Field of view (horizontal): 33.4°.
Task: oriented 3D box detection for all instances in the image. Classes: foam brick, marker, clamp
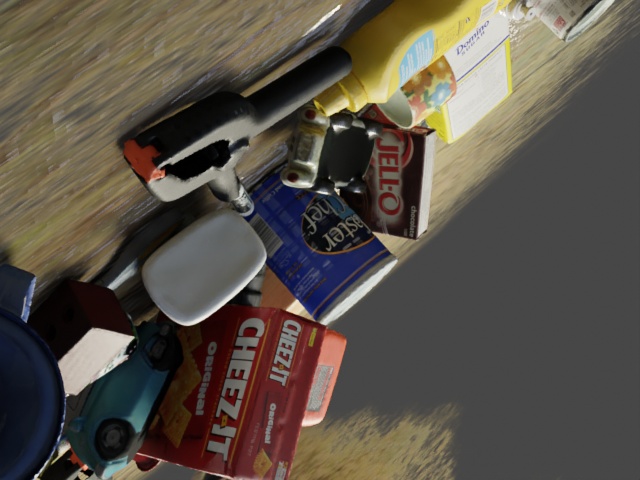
[{"bbox_3d":[-0.196,0.078,0.844,0.078,0.053,0.051,-44,147,15],"label":"foam brick"},{"bbox_3d":[-0.075,-0.041,0.957,0.020,0.020,0.121,-41,172,-4],"label":"marker"},{"bbox_3d":[-0.063,-0.078,0.761,0.165,0.036,0.209,-46,170,21],"label":"clamp"},{"bbox_3d":[-0.267,0.262,1.182,0.120,0.039,0.172,-29,166,-41],"label":"clamp"}]

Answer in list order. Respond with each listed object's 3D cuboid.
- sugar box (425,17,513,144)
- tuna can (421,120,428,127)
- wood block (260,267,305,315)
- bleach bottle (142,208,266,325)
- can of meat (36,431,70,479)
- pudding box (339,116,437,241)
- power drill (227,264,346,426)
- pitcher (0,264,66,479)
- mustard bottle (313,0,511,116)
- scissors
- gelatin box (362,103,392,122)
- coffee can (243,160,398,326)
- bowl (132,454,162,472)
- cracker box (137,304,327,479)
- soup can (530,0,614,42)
[{"bbox_3d":[0.140,-0.171,1.042,0.093,0.048,0.176,-41,154,-6],"label":"sugar box"},{"bbox_3d":[0.101,-0.134,1.222,0.086,0.034,0.086,-40,171,-8],"label":"tuna can"},{"bbox_3d":[-0.062,0.055,1.258,0.206,0.091,0.090,-45,171,26],"label":"wood block"},{"bbox_3d":[-0.114,0.037,0.967,0.102,0.068,0.251,-39,180,-15],"label":"bleach bottle"},{"bbox_3d":[-0.284,0.213,1.182,0.083,0.057,0.102,-31,166,-38],"label":"can of meat"},{"bbox_3d":[0.067,-0.063,1.078,0.039,0.090,0.113,-34,130,-56],"label":"pudding box"},{"bbox_3d":[-0.055,0.104,1.140,0.057,0.188,0.184,11,97,-40],"label":"power drill"},{"bbox_3d":[-0.244,0.127,0.733,0.149,0.145,0.243,-23,168,-23],"label":"pitcher"},{"bbox_3d":[0.072,-0.164,0.854,0.191,0.058,0.096,-40,171,-9],"label":"mustard bottle"},{"bbox_3d":[-0.179,0.035,0.877,0.201,0.016,0.096,-39,173,-23],"label":"scissors"},{"bbox_3d":[0.057,-0.088,1.122,0.089,0.073,0.030,-45,169,28],"label":"gelatin box"},{"bbox_3d":[-0.007,0.001,1.056,0.102,0.140,0.103,-40,171,-8],"label":"coffee can"},{"bbox_3d":[-0.203,0.180,1.224,0.162,0.055,0.162,-47,-148,41],"label":"bowl"},{"bbox_3d":[-0.102,0.149,1.061,0.214,0.072,0.164,-2,-111,52],"label":"cracker box"},{"bbox_3d":[0.209,-0.236,0.954,0.068,0.102,0.068,-41,171,-8],"label":"soup can"}]
